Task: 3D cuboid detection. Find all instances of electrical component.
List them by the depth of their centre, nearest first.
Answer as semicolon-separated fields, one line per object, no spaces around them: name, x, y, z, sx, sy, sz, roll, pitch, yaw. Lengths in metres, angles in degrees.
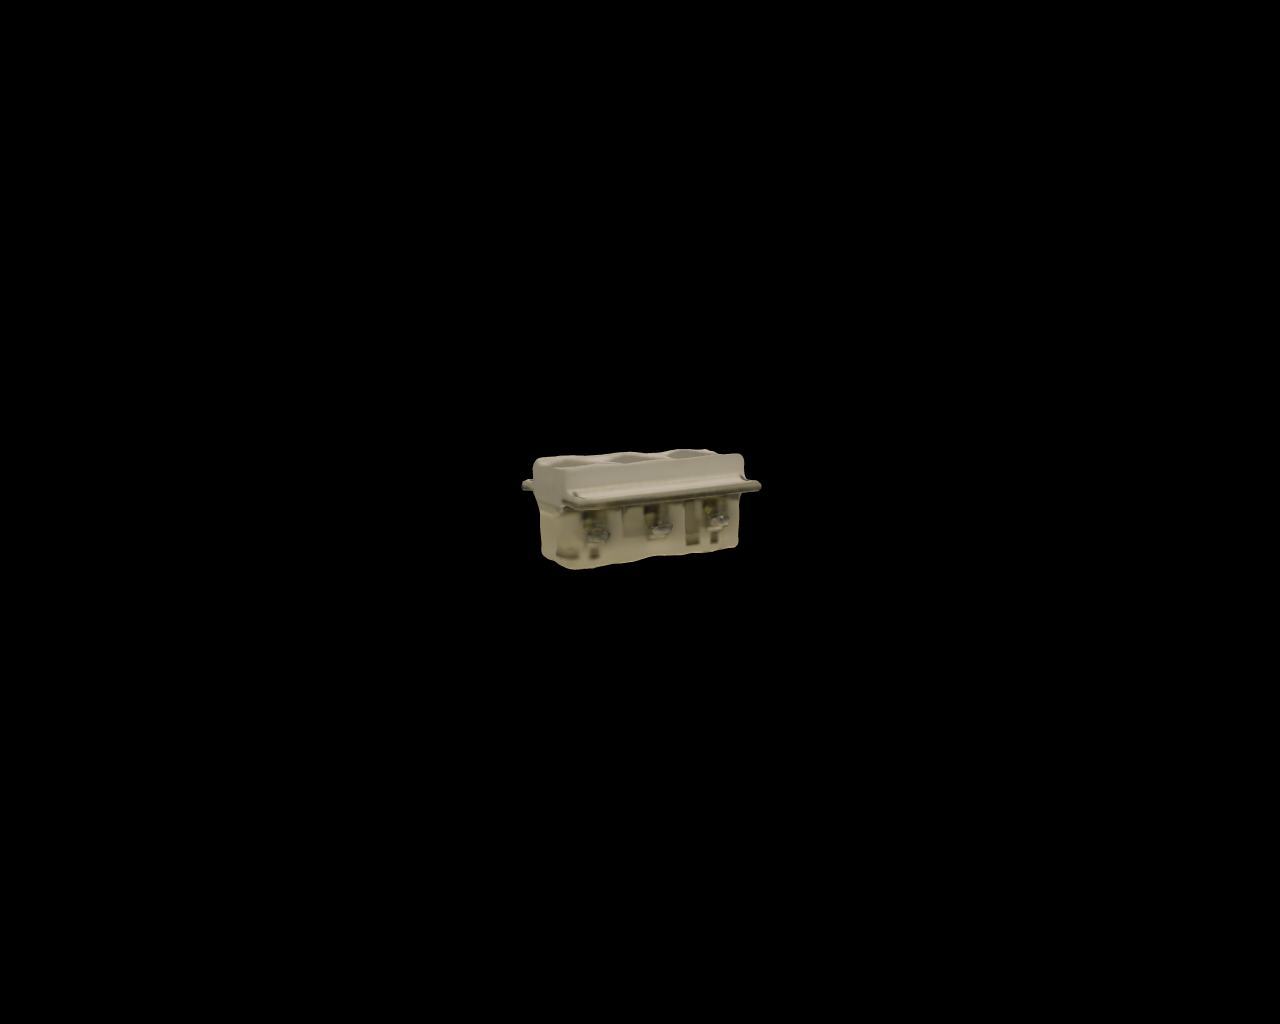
electrical component;0.001;-0.003;0.650;0.121;0.063;0.079;-5;12;-28
